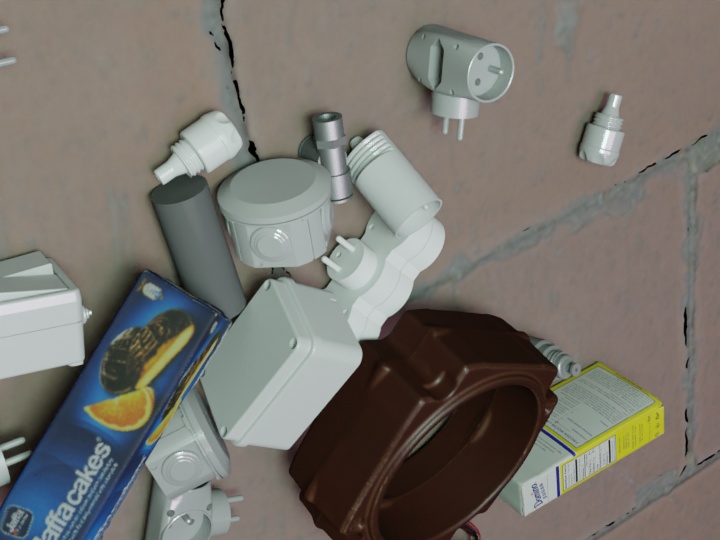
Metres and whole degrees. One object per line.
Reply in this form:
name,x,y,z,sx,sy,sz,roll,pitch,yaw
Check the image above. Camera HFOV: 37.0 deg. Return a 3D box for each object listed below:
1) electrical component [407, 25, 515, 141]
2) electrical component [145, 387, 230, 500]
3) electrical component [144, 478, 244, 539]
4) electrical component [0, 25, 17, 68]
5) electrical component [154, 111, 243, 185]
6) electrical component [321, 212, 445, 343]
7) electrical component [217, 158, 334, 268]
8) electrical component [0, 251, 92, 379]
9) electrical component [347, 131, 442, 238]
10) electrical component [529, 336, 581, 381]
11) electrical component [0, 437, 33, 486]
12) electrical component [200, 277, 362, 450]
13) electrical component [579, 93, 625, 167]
electrical component,0.073,-0.137,0.805,0.043,0.077,0.079,-10,116,-31
electrical component,-0.131,0.123,0.785,0.051,0.080,0.080,-27,125,-6
electrical component,-0.127,0.192,0.842,0.079,0.044,0.077,-2,112,-35
electrical component,-0.235,-0.122,0.617,0.074,0.052,0.138,-20,121,-26
electrical component,-0.112,-0.080,0.733,0.061,0.035,0.035,-37,127,-12
electrical component,0.000,0.000,0.836,0.074,0.052,0.138,37,88,-39
electrical component,-0.057,-0.042,0.760,0.080,0.080,0.051,-26,129,-23
electrical component,-0.220,0.028,0.691,0.096,0.062,0.061,-11,117,-30
electrical component,0.020,-0.068,0.805,0.043,0.081,0.043,-34,162,-12
electrical component,0.167,0.083,0.976,0.040,0.078,0.040,-7,101,-37
electrical component,-0.255,0.130,0.704,0.079,0.077,0.043,-20,121,-26
electrical component,-0.061,0.070,0.790,0.057,0.078,0.113,16,123,-39
electrical component,0.214,-0.123,0.937,0.035,0.035,0.061,5,105,-36
